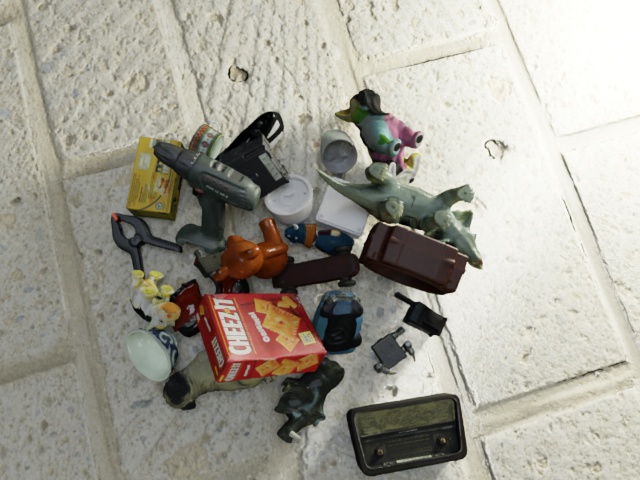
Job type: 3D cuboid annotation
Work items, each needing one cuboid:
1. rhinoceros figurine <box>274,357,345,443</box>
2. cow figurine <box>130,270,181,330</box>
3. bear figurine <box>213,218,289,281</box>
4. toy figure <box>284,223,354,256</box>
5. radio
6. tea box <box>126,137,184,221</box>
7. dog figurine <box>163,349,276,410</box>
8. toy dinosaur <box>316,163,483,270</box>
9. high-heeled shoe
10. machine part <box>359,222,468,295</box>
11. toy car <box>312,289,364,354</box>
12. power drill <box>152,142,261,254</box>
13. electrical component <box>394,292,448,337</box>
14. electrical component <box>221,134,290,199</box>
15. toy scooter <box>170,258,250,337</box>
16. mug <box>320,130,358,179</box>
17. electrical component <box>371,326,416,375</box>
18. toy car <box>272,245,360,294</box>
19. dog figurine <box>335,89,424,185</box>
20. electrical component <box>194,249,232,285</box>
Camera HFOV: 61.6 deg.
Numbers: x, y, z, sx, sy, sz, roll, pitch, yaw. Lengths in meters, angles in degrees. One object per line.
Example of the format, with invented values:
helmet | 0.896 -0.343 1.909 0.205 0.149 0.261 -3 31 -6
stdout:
rhinoceros figurine | -0.027 0.325 1.111 0.112 0.073 0.190 41 76 -5
cow figurine | -0.339 0.136 1.089 0.068 0.168 0.098 2 115 -38
bear figurine | -0.148 0.023 1.087 0.120 0.195 0.132 -38 70 16
toy figure | -0.003 -0.002 1.188 0.154 0.058 0.064 17 99 -3
radio | 0.177 0.395 1.100 0.230 0.073 0.131 -8 78 -5
tea box | -0.361 -0.135 1.193 0.098 0.068 0.169 8 78 -1
dog figurine | -0.206 0.290 1.099 0.172 0.121 0.190 37 90 13
toy dinosaur | 0.178 -0.070 1.138 0.405 0.192 0.131 21 74 -2
high-heeled shoe | -0.181 -0.186 1.176 0.249 0.145 0.086 -39 81 -12
machine part | 0.187 0.044 1.115 0.201 0.201 0.087 22 81 1
toy car | 0.031 0.159 1.126 0.109 0.161 0.103 -2 34 -10
power drill | -0.249 -0.083 1.123 0.232 0.086 0.207 19 119 -2
electrical component | 0.208 0.160 1.155 0.119 0.075 0.048 29 77 -1
electrical component | -0.149 -0.146 1.152 0.134 0.114 0.058 -25 35 10
toy scooter | -0.254 0.108 1.141 0.184 0.075 0.135 -37 82 -14
mug | 0.040 -0.199 1.220 0.081 0.109 0.107 -9 35 1
electrical component | 0.155 0.242 1.149 0.102 0.045 0.078 -28 82 -9
toy car | -0.009 0.068 1.156 0.202 0.053 0.089 -13 79 21
dog figurine | 0.127 -0.234 1.230 0.108 0.191 0.219 -24 49 -26
electrical component | -0.222 0.051 1.123 0.063 0.021 0.094 -21 59 -40
